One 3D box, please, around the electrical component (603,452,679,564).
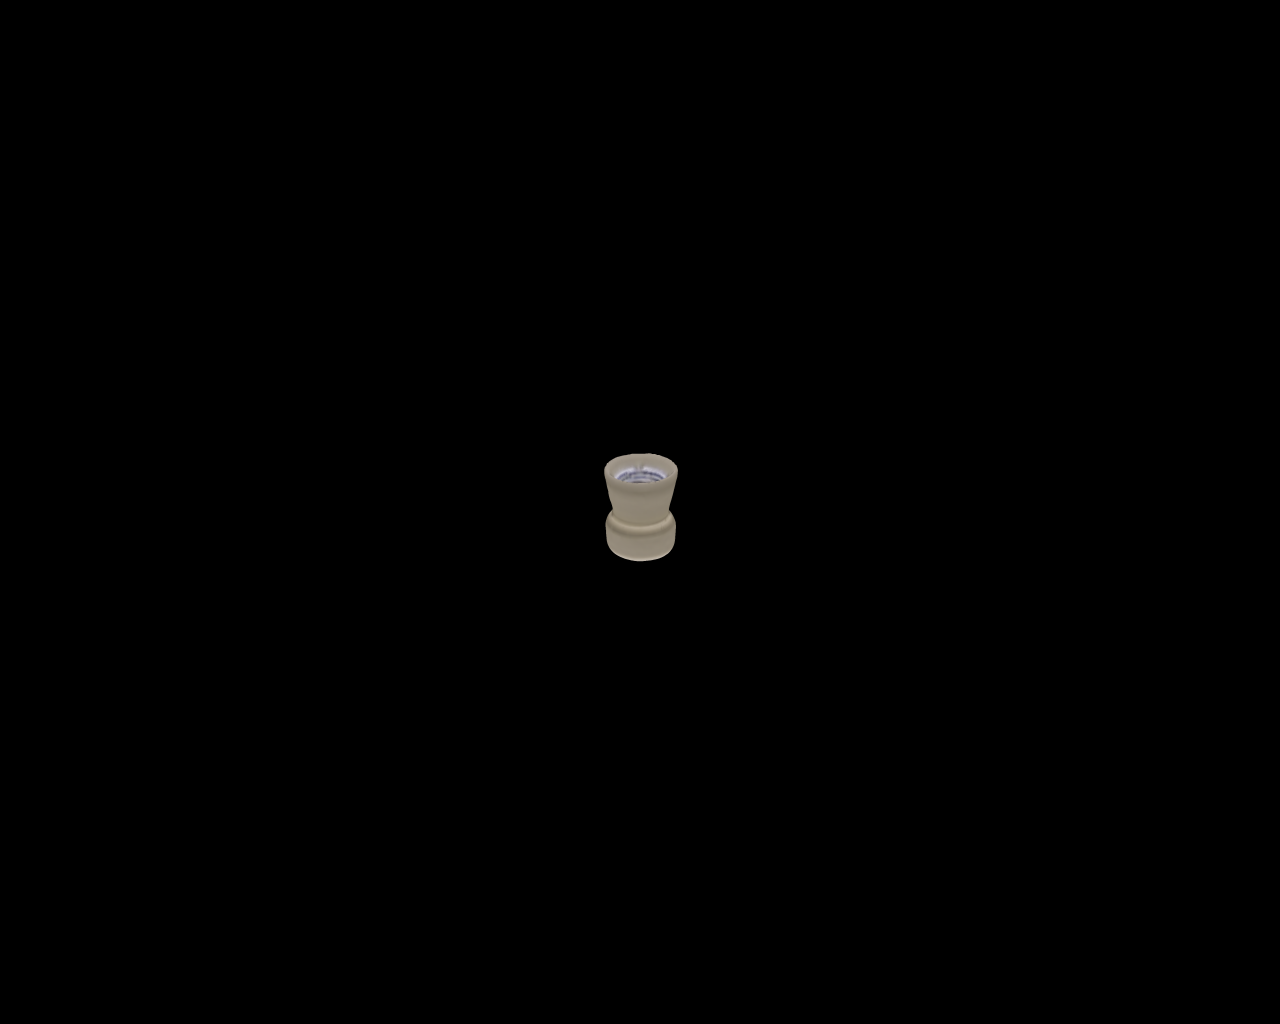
[{"bbox_3d":[0.001,-0.003,0.650,0.045,0.055,0.045,0,28,0],"label":"electrical component"}]
